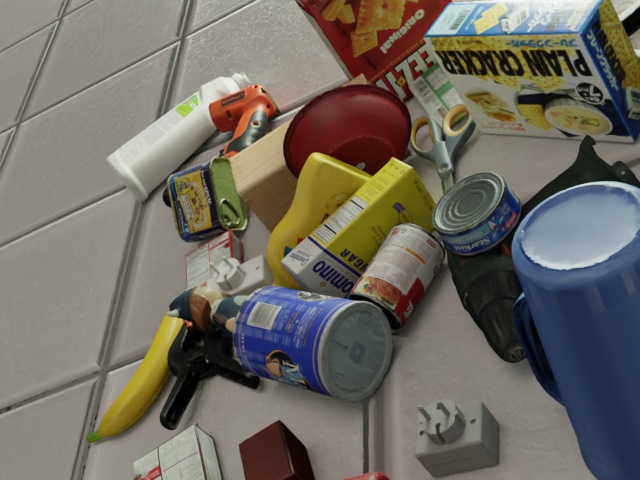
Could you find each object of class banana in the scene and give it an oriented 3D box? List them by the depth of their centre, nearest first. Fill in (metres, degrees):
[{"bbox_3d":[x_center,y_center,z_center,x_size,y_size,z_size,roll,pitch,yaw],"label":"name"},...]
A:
[{"bbox_3d":[-0.213,0.163,1.293,0.070,0.037,0.197,8,55,44],"label":"banana"}]

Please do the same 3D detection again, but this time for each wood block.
[{"bbox_3d":[-0.002,-0.107,1.362,0.206,0.090,0.090,-31,36,9],"label":"wood block"}]

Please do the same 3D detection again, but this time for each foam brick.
[{"bbox_3d":[-0.040,0.229,1.052,0.051,0.053,0.078,-33,34,8],"label":"foam brick"}]

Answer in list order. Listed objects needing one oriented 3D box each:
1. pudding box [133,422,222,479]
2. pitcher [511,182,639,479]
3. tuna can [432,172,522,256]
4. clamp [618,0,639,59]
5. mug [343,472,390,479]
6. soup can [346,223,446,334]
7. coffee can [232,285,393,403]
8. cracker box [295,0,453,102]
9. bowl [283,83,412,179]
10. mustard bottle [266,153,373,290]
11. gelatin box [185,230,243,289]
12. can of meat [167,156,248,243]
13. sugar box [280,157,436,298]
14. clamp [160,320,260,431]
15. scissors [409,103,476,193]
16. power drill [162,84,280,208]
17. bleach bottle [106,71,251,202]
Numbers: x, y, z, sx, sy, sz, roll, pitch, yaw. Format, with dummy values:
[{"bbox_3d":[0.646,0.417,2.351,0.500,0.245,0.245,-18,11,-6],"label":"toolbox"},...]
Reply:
[{"bbox_3d":[-0.149,0.260,1.126,0.090,0.039,0.113,-33,37,8],"label":"pudding box"},{"bbox_3d":[0.225,0.075,0.820,0.149,0.242,0.145,-21,35,14],"label":"pitcher"},{"bbox_3d":[0.155,-0.027,1.064,0.086,0.033,0.086,-29,32,21],"label":"tuna can"},{"bbox_3d":[0.331,-0.228,1.247,0.210,0.036,0.164,-11,43,34],"label":"clamp"},{"bbox_3d":[0.029,0.263,0.932,0.082,0.093,0.117,-19,70,18],"label":"mug"},{"bbox_3d":[0.082,0.040,1.141,0.069,0.068,0.102,7,54,46],"label":"soup can"},{"bbox_3d":[-0.009,0.106,1.118,0.141,0.102,0.102,7,55,46],"label":"coffee can"},{"bbox_3d":[0.084,-0.288,1.382,0.164,0.213,0.072,-37,37,2],"label":"cracker box"},{"bbox_3d":[0.040,-0.104,1.269,0.162,0.162,0.055,-30,45,11],"label":"bowl"},{"bbox_3d":[-0.008,0.002,1.228,0.192,0.096,0.058,-63,32,11],"label":"mustard bottle"},{"bbox_3d":[-0.135,0.038,1.372,0.073,0.030,0.089,-30,36,14],"label":"gelatin box"},{"bbox_3d":[-0.153,-0.052,1.434,0.084,0.057,0.102,-16,83,33],"label":"can of meat"},{"bbox_3d":[0.050,0.000,1.193,0.176,0.093,0.048,-45,38,-8],"label":"sugar box"},{"bbox_3d":[-0.145,0.151,1.240,0.120,0.039,0.172,-26,28,-10],"label":"clamp"},{"bbox_3d":[0.162,-0.096,1.259,0.096,0.016,0.202,-35,40,10],"label":"scissors"},{"bbox_3d":[-0.136,-0.131,1.541,0.185,0.057,0.187,-16,43,22],"label":"power drill"},{"bbox_3d":[-0.207,-0.170,1.644,0.250,0.068,0.103,-40,35,-6],"label":"bleach bottle"}]
